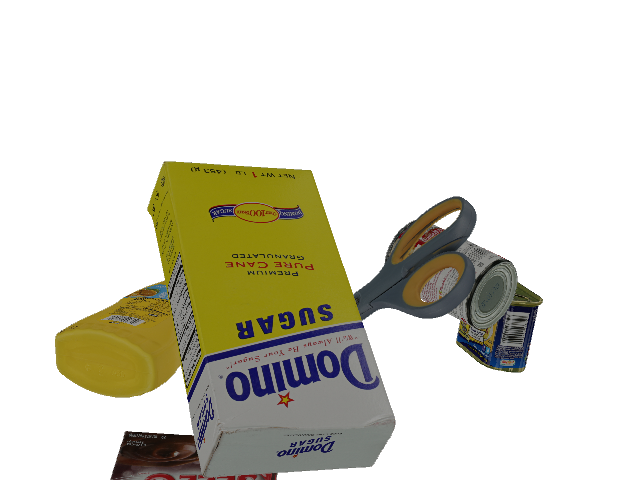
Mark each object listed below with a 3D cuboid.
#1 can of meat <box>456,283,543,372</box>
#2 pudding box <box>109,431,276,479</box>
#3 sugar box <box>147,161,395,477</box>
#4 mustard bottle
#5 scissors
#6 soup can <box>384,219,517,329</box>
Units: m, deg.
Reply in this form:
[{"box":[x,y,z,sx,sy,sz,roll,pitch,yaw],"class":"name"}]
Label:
[{"box":[0.196,0.090,1.184,0.057,0.084,0.102,4,15,-20],"class":"can of meat"},{"box":[-0.089,0.176,0.738,0.113,0.039,0.090,1,28,2],"class":"pudding box"},{"box":[-0.030,0.035,0.560,0.093,0.176,0.048,1,-44,-24],"class":"sugar box"},{"box":[-0.137,0.073,0.927,0.096,0.058,0.191,7,18,22],"class":"mustard bottle"},{"box":[0.037,0.052,0.741,0.016,0.202,0.096,33,20,-30],"class":"scissors"},{"box":[0.118,0.030,0.962,0.068,0.068,0.102,0,21,-46],"class":"soup can"}]
